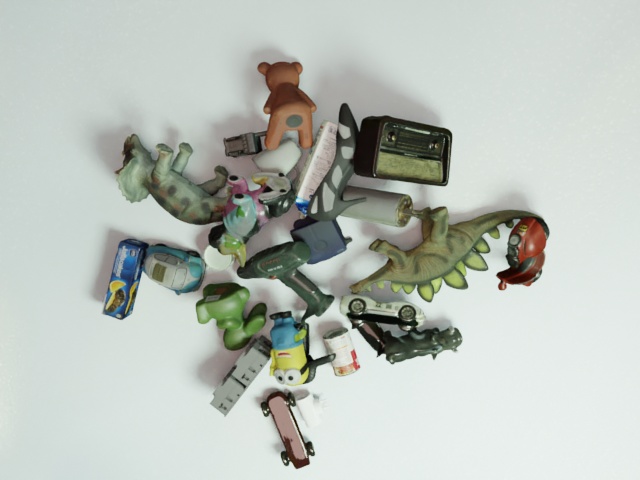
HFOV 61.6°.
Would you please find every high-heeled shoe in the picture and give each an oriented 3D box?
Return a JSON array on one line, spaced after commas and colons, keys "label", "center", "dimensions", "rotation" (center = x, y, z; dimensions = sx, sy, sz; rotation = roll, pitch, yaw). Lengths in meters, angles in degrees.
[{"label": "high-heeled shoe", "center": [0.022, -0.168, 1.193], "dimensions": [0.145, 0.086, 0.248], "rotation": [-8, 92, 18]}]

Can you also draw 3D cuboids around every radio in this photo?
[{"label": "radio", "center": [0.187, -0.191, 1.171], "dimensions": [0.229, 0.073, 0.131], "rotation": [2, 98, -37]}]

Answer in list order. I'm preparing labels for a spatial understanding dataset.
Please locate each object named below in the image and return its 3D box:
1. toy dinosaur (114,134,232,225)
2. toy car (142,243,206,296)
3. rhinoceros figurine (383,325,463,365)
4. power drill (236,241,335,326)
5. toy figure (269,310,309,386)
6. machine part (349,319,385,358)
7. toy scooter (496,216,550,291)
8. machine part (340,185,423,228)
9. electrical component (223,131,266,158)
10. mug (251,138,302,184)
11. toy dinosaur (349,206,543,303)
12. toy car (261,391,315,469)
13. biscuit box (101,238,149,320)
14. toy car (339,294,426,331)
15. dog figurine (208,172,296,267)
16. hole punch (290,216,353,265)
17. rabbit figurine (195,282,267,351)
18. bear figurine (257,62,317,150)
[{"label": "toy dinosaur", "center": [-0.323, -0.110, 1.299], "dimensions": [0.405, 0.131, 0.192], "rotation": [37, 118, -9]}, {"label": "toy car", "center": [-0.373, 0.071, 1.333], "dimensions": [0.162, 0.103, 0.109], "rotation": [21, 99, 2]}, {"label": "rhinoceros figurine", "center": [0.240, 0.241, 1.267], "dimensions": [0.190, 0.112, 0.073], "rotation": [-9, 92, -11]}, {"label": "power drill", "center": [-0.076, 0.103, 1.293], "dimensions": [0.232, 0.086, 0.207], "rotation": [-33, 97, 42]}, {"label": "toy figure", "center": [-0.071, 0.257, 1.274], "dimensions": [0.082, 0.089, 0.180], "rotation": [-10, 88, 46]}, {"label": "machine part", "center": [0.127, 0.218, 1.319], "dimensions": [0.084, 0.039, 0.139], "rotation": [-31, 91, 5]}, {"label": "toy scooter", "center": [0.442, 0.042, 1.187], "dimensions": [0.135, 0.075, 0.183], "rotation": [-28, 126, -24]}, {"label": "machine part", "center": [0.121, -0.078, 1.223], "dimensions": [0.244, 0.079, 0.079], "rotation": [12, 101, 36]}, {"label": "electrical component", "center": [-0.163, -0.229, 1.278], "dimensions": [0.119, 0.075, 0.047], "rotation": [-8, 95, 6]}, {"label": "mug", "center": [-0.089, -0.182, 1.273], "dimensions": [0.107, 0.081, 0.109], "rotation": [-40, 103, 1]}, {"label": "toy dinosaur", "center": [0.283, 0.020, 1.241], "dimensions": [0.471, 0.105, 0.198], "rotation": [-30, 101, 5]}, {"label": "toy car", "center": [-0.080, 0.483, 1.375], "dimensions": [0.089, 0.053, 0.202], "rotation": [-23, 90, 0]}, {"label": "biscuit box", "center": [-0.497, 0.099, 1.373], "dimensions": [0.059, 0.063, 0.202], "rotation": [17, 100, 3]}, {"label": "toy car", "center": [0.145, 0.168, 1.255], "dimensions": [0.202, 0.073, 0.056], "rotation": [6, 60, 10]}, {"label": "dog figurine", "center": [-0.159, -0.042, 1.239], "dimensions": [0.191, 0.109, 0.219], "rotation": [-7, 135, -22]}, {"label": "hole punch", "center": [-0.003, -0.004, 1.281], "dimensions": [0.142, 0.092, 0.115], "rotation": [-23, 98, 7]}, {"label": "rabbit figurine", "center": [-0.210, 0.193, 1.340], "dimensions": [0.159, 0.121, 0.170], "rotation": [-13, 114, 2]}, {"label": "bear figurine", "center": [-0.082, -0.316, 1.234], "dimensions": [0.120, 0.196, 0.131], "rotation": [-6, 140, -15]}]
